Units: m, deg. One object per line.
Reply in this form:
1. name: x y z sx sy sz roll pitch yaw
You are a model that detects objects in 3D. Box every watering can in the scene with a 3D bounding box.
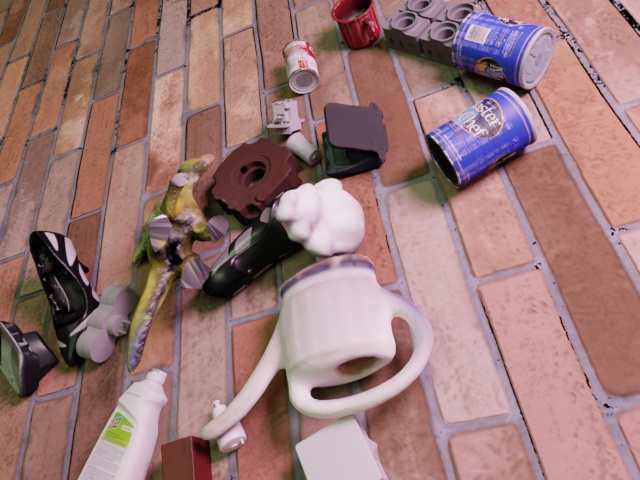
1. watering can: -0.018 0.146 0.733 0.346 0.102 0.230 -19 49 11

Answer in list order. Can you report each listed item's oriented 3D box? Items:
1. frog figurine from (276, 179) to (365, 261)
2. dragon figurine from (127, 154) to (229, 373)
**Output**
1. frog figurine: 0.002 -0.041 0.816 0.123 0.156 0.140 5 63 25
2. dragon figurine: -0.282 0.013 0.931 0.242 0.121 0.415 -4 60 59
